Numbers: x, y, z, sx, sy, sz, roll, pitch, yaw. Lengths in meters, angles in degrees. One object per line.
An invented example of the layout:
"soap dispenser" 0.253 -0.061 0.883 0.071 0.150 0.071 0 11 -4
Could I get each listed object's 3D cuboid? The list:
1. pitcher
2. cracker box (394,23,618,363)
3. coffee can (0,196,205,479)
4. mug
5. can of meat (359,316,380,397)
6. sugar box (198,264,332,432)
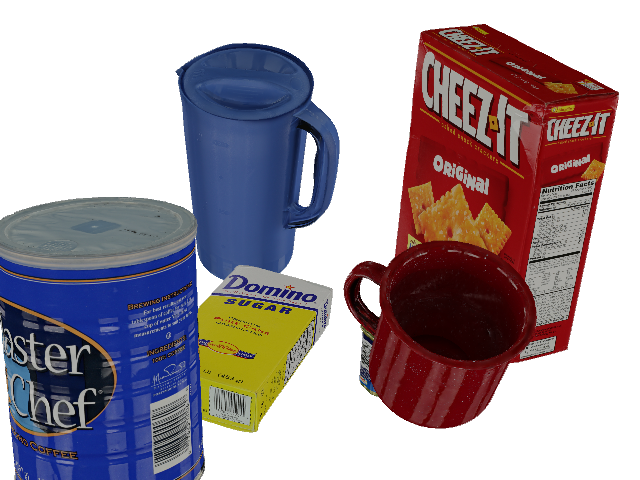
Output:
"pitcher" -0.069 -0.069 1.114 0.145 0.243 0.149 -8 44 -12
"cracker box" 0.131 -0.038 0.820 0.072 0.214 0.164 -11 32 -25
"coffee can" -0.113 0.058 0.557 0.103 0.140 0.103 0 18 0
"mug" 0.064 0.055 0.650 0.117 0.081 0.093 28 51 14
"can of meat" 0.099 0.142 1.345 0.101 0.084 0.058 -12 29 -29
"sugar box" -0.061 0.082 0.876 0.093 0.048 0.176 14 31 14
